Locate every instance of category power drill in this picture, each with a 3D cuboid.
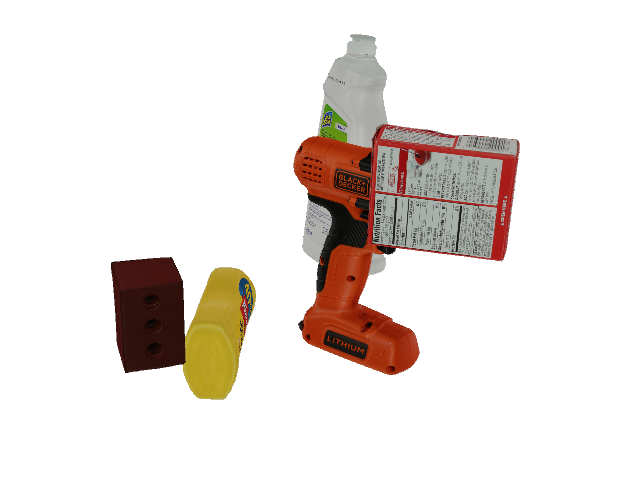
[{"bbox_3d":[0.056,0.015,0.903,0.185,0.188,0.057,19,25,30],"label":"power drill"}]

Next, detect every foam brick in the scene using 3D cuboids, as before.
[{"bbox_3d":[-0.142,0.060,0.879,0.053,0.078,0.051,-7,25,-16],"label":"foam brick"}]

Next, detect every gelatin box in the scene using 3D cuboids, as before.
[{"bbox_3d":[0.075,-0.030,0.665,0.089,0.073,0.030,8,29,11],"label":"gelatin box"}]

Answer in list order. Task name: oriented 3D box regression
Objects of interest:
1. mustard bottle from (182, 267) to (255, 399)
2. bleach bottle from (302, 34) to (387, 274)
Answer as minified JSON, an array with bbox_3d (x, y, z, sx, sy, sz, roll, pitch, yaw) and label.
[{"bbox_3d":[-0.107,0.084,1.176,0.058,0.096,0.191,1,27,4],"label":"mustard bottle"},{"bbox_3d":[0.036,-0.094,1.158,0.067,0.251,0.103,-8,25,-35],"label":"bleach bottle"}]
